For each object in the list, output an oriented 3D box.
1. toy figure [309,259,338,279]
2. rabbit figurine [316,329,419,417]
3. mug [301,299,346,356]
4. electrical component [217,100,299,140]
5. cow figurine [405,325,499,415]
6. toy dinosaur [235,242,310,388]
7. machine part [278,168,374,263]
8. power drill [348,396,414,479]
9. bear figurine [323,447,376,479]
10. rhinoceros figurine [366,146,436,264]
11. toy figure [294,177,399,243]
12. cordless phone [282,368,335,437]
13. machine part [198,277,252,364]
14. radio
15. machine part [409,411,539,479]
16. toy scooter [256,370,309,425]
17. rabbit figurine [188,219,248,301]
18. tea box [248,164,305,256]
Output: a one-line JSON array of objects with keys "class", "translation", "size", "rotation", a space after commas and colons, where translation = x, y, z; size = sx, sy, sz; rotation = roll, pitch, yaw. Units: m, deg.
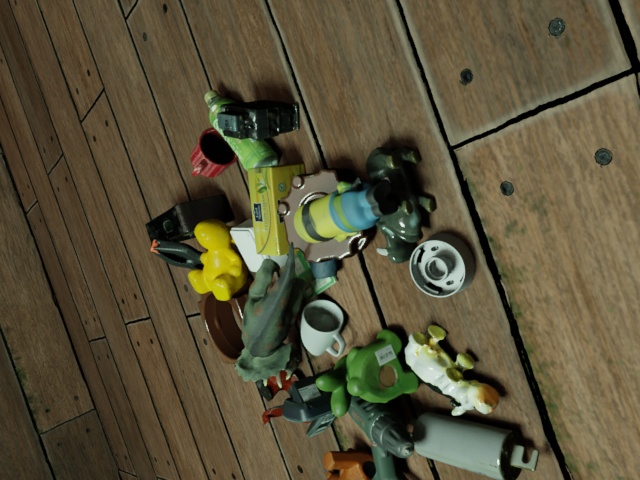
[{"class": "toy figure", "translation": [-0.004, -0.003, 1.032], "size": [0.058, 0.064, 0.154], "rotation": [-150, 48, -86]}, {"class": "rabbit figurine", "translation": [0.077, 0.256, 0.995], "size": [0.121, 0.159, 0.170], "rotation": [58, 155, -1]}, {"class": "mug", "translation": [0.009, 0.190, 1.087], "size": [0.110, 0.081, 0.107], "rotation": [40, 143, 23]}, {"class": "electrical component", "translation": [-0.123, -0.227, 1.015], "size": [0.115, 0.134, 0.058], "rotation": [17, 117, 42]}, {"class": "cow figurine", "translation": [0.209, 0.227, 0.878], "size": [0.167, 0.068, 0.098], "rotation": [47, 140, 30]}, {"class": "toy dinosaur", "translation": [-0.102, 0.168, 1.061], "size": [0.131, 0.192, 0.404], "rotation": [11, 151, 4]}, {"class": "machine part", "translation": [0.010, -0.043, 0.958], "size": [0.180, 0.056, 0.179], "rotation": [4, 99, 27]}, {"class": "power drill", "translation": [0.123, 0.396, 0.988], "size": [0.232, 0.086, 0.207], "rotation": [31, 143, 67]}, {"class": "bear figurine", "translation": [0.045, 0.521, 1.140], "size": [0.195, 0.132, 0.120], "rotation": [-52, 50, 40]}, {"class": "rhinoceros figurine", "translation": [0.118, -0.056, 0.861], "size": [0.112, 0.073, 0.190], "rotation": [-5, 101, 48]}, {"class": "toy figure", "translation": [0.033, -0.046, 0.845], "size": [0.180, 0.089, 0.082], "rotation": [-14, 76, 50]}, {"class": "cordless phone", "translation": [-0.018, 0.367, 1.128], "size": [0.089, 0.146, 0.184], "rotation": [52, 136, 33]}, {"class": "machine part", "translation": [-0.202, 0.196, 1.313], "size": [0.201, 0.087, 0.201], "rotation": [-13, 97, 50]}, {"class": "radio", "translation": [-0.329, -0.042, 1.322], "size": [0.230, 0.131, 0.073], "rotation": [-19, 89, 50]}, {"class": "machine part", "translation": [0.239, 0.335, 0.881], "size": [0.243, 0.079, 0.079], "rotation": [-3, 103, 49]}, {"class": "toy scooter", "translation": [-0.094, 0.345, 1.214], "size": [0.184, 0.135, 0.075], "rotation": [53, 139, 21]}, {"class": "rabbit figurine", "translation": [-0.216, 0.027, 1.202], "size": [0.122, 0.162, 0.173], "rotation": [15, 129, 46]}, {"class": "tea box", "translation": [-0.077, -0.061, 1.045], "size": [0.068, 0.098, 0.169], "rotation": [4, 104, 39]}]
